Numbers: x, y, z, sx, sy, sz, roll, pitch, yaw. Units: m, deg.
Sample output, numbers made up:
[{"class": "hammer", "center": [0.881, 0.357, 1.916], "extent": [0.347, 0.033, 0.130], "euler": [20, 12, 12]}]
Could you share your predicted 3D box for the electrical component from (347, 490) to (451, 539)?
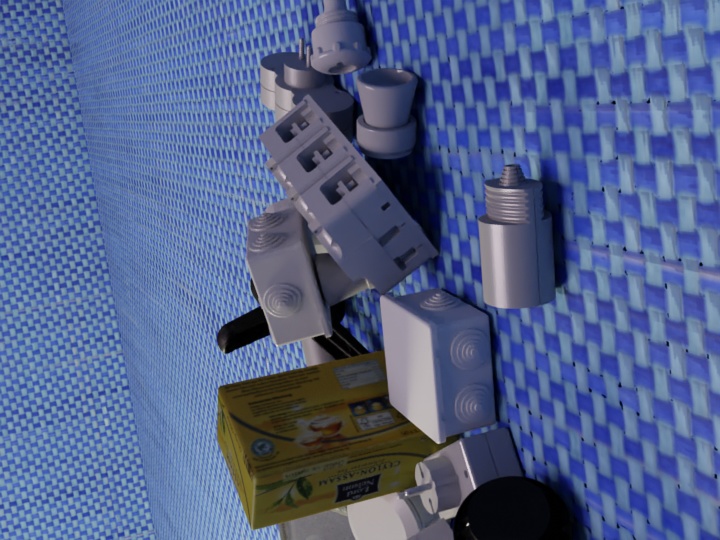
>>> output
[{"class": "electrical component", "center": [0.033, 0.201, 0.878], "extent": [0.080, 0.051, 0.080], "euler": [18, 116, 40]}]

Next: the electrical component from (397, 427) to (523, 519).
[{"class": "electrical component", "center": [0.064, 0.150, 0.762], "extent": [0.083, 0.076, 0.047], "euler": [128, 128, -65]}]

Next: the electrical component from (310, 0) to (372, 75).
[{"class": "electrical component", "center": [-0.017, -0.188, 0.850], "extent": [0.048, 0.048, 0.062], "euler": [156, 108, -70]}]

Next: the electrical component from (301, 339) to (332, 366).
[{"class": "electrical component", "center": [-0.027, 0.100, 1.036], "extent": [0.043, 0.043, 0.081], "euler": [154, 104, -70]}]

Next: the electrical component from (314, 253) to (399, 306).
[{"class": "electrical component", "center": [0.000, 0.000, 0.869], "extent": [0.044, 0.065, 0.044], "euler": [-15, -90, -88]}]

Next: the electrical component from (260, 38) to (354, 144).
[{"class": "electrical component", "center": [-0.048, -0.163, 0.933], "extent": [0.138, 0.052, 0.073], "euler": [-127, 32, -51]}]

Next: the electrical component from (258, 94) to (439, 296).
[{"class": "electrical component", "center": [-0.015, -0.057, 0.829], "extent": [0.089, 0.062, 0.150], "euler": [49, -177, -40]}]

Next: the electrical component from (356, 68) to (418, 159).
[{"class": "electrical component", "center": [0.019, -0.114, 0.785], "extent": [0.045, 0.045, 0.055], "euler": [-130, 34, -54]}]

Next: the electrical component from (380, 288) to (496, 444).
[{"class": "electrical component", "center": [0.057, 0.065, 0.775], "extent": [0.100, 0.048, 0.099], "euler": [-149, 51, -65]}]

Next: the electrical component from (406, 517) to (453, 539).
[{"class": "electrical component", "center": [0.092, 0.266, 0.716], "extent": [0.186, 0.060, 0.105], "euler": [54, 172, 50]}]

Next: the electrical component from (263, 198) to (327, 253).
[{"class": "electrical component", "center": [-0.048, -0.031, 0.970], "extent": [0.080, 0.080, 0.051], "euler": [116, 143, -60]}]

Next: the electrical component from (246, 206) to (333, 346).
[{"class": "electrical component", "center": [-0.059, 0.004, 0.885], "extent": [0.099, 0.048, 0.099], "euler": [-100, -6, -64]}]

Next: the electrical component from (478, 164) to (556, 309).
[{"class": "electrical component", "center": [0.092, -0.022, 0.636], "extent": [0.043, 0.043, 0.081], "euler": [-151, 53, -65]}]
